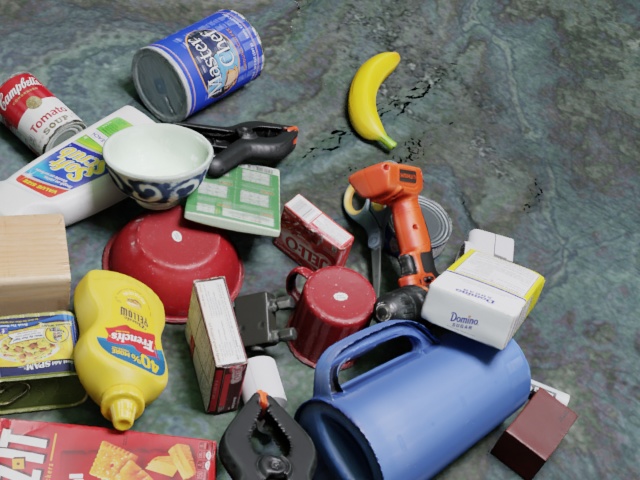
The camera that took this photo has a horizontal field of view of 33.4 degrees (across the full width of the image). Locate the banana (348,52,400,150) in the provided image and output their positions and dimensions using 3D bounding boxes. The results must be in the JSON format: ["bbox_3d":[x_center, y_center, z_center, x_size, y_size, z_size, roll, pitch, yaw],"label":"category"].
[{"bbox_3d":[0.072,-0.198,1.458,0.069,0.037,0.197,24,47,-19],"label":"banana"}]

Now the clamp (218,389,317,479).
[{"bbox_3d":[-0.052,0.221,0.975,0.164,0.036,0.210,3,36,-22],"label":"clamp"}]

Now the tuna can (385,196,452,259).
[{"bbox_3d":[0.116,-0.014,1.309,0.086,0.034,0.086,8,49,-9],"label":"tuna can"}]

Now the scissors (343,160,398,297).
[{"bbox_3d":[0.054,-0.002,1.283,0.016,0.096,0.201,30,67,-40],"label":"scissors"}]

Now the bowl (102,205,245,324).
[{"bbox_3d":[-0.161,0.013,1.195,0.162,0.055,0.162,7,48,-9],"label":"bowl"}]

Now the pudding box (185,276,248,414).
[{"bbox_3d":[-0.108,0.109,1.104,0.039,0.090,0.113,-7,52,-20],"label":"pudding box"}]

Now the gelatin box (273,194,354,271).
[{"bbox_3d":[-0.008,0.002,1.235,0.089,0.073,0.030,39,52,17],"label":"gelatin box"}]

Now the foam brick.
[{"bbox_3d":[0.229,0.208,1.138,0.053,0.051,0.078,38,51,15],"label":"foam brick"}]

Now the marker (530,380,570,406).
[{"bbox_3d":[0.221,0.159,1.199,0.121,0.020,0.020,23,48,5],"label":"marker"}]

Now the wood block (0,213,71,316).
[{"bbox_3d":[-0.366,0.036,1.096,0.205,0.090,0.091,-3,52,-18],"label":"wood block"}]

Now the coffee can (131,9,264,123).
[{"bbox_3d":[-0.155,-0.224,1.367,0.103,0.103,0.140,40,51,18],"label":"coffee can"}]

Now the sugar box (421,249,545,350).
[{"bbox_3d":[0.175,0.060,1.132,0.093,0.048,0.176,21,20,17],"label":"sugar box"}]

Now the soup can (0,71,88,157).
[{"bbox_3d":[-0.335,-0.144,1.274,0.102,0.069,0.068,41,52,19],"label":"soup can"}]

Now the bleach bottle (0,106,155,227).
[{"bbox_3d":[-0.285,-0.060,1.220,0.103,0.068,0.250,39,53,18],"label":"bleach bottle"}]

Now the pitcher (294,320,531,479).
[{"bbox_3d":[0.098,0.164,1.082,0.242,0.149,0.145,-25,58,-35],"label":"pitcher"}]

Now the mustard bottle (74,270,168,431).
[{"bbox_3d":[-0.197,0.114,1.059,0.096,0.058,0.191,31,25,-29],"label":"mustard bottle"}]

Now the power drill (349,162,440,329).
[{"bbox_3d":[0.090,0.011,1.180,0.184,0.057,0.188,2,72,-62],"label":"power drill"}]

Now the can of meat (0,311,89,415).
[{"bbox_3d":[-0.287,0.121,1.067,0.102,0.057,0.084,-4,49,-19],"label":"can of meat"}]

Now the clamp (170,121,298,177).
[{"bbox_3d":[-0.095,-0.115,1.318,0.171,0.039,0.120,-7,40,-27],"label":"clamp"}]

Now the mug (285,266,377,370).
[{"bbox_3d":[0.006,0.075,1.170,0.093,0.082,0.117,-28,62,-33],"label":"mug"}]

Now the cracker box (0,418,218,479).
[{"bbox_3d":[-0.204,0.253,0.965,0.213,0.072,0.164,8,48,-8],"label":"cracker box"}]
